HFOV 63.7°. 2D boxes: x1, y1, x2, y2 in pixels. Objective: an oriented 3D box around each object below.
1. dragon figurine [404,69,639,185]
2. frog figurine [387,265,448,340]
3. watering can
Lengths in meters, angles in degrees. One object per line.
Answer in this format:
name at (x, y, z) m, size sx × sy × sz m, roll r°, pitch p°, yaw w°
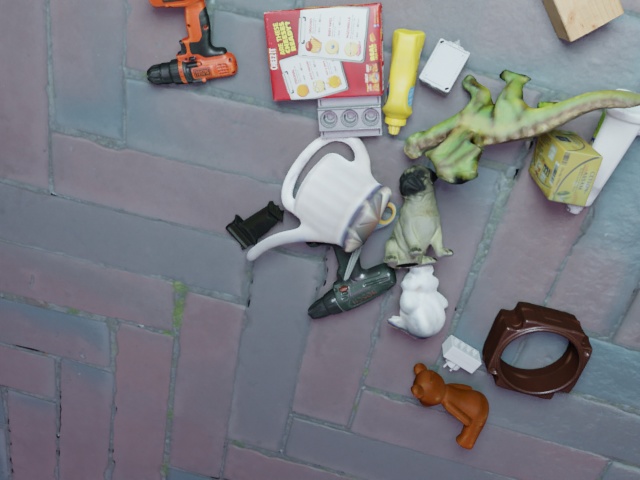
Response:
dragon figurine at (0.300, -0.177, 0.892) m, size 0.245 × 0.413 × 0.120 m, roll -49°, pitch 121°, yaw -14°
frog figurine at (0.231, 0.133, 1.144) m, size 0.137 × 0.125 × 0.157 m, roll 10°, pitch 111°, yaw -33°
watering can at (0.003, -0.053, 1.063) m, size 0.226 × 0.104 × 0.345 m, roll 36°, pitch 100°, yaw 21°
